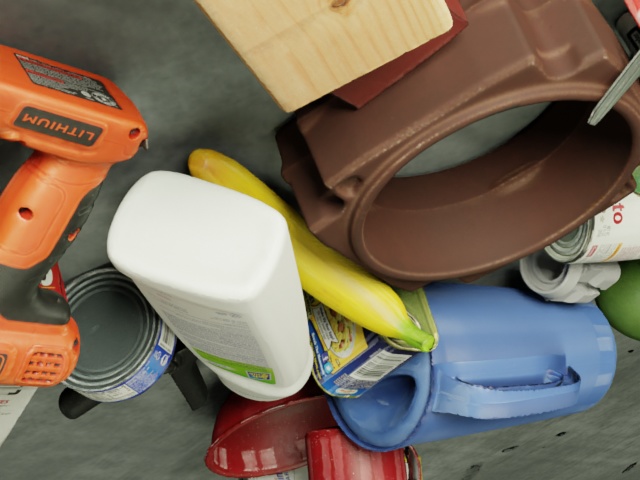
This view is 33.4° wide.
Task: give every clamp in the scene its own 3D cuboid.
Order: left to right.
[{"bbox_3d":[-0.114,0.086,0.807,0.120,0.039,0.172,1,144,-38],"label":"clamp"}]

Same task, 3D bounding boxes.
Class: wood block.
[{"bbox_3d":[-0.028,-0.151,0.419,0.091,0.090,0.206,-26,149,10],"label":"wood block"}]

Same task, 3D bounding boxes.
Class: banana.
[{"bbox_3d":[-0.009,0.004,0.680,0.197,0.037,0.070,37,162,-18],"label":"banana"}]

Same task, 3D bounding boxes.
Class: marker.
[{"bbox_3d":[0.201,-0.091,0.613,0.020,0.121,0.020,-7,137,-7],"label":"marker"}]

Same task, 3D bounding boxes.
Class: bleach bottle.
[{"bbox_3d":[-0.058,0.050,0.698,0.103,0.068,0.251,18,157,12],"label":"bleach bottle"}]

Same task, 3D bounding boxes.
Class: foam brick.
[{"bbox_3d":[0.026,-0.115,0.544,0.078,0.053,0.051,-36,146,26],"label":"foam brick"}]

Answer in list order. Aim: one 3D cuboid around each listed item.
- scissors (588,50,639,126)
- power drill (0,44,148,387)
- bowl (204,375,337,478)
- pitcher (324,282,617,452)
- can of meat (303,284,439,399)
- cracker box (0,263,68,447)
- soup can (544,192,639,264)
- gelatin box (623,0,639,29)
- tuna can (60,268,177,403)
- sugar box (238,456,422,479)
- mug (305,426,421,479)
[{"bbox_3d":[0.192,-0.143,0.510,0.202,0.016,0.096,-47,154,10],"label":"scissors"},{"bbox_3d":[-0.184,-0.006,0.540,0.184,0.057,0.188,11,118,-41],"label":"power drill"},{"bbox_3d":[-0.030,0.153,0.946,0.162,0.055,0.162,-14,150,-9],"label":"bowl"},{"bbox_3d":[0.137,0.100,0.873,0.242,0.149,0.145,2,144,-37],"label":"pitcher"},{"bbox_3d":[0.029,0.054,0.775,0.057,0.102,0.084,10,141,-39],"label":"can of meat"},{"bbox_3d":[-0.274,0.086,0.686,0.163,0.072,0.214,2,143,-34],"label":"cracker box"},{"bbox_3d":[0.221,-0.019,0.797,0.102,0.068,0.069,-4,146,-24],"label":"soup can"},{"bbox_3d":[0.206,-0.126,0.607,0.089,0.073,0.030,13,138,-43],"label":"gelatin box"},{"bbox_3d":[-0.139,0.064,0.710,0.086,0.086,0.033,-23,151,6],"label":"tuna can"},{"bbox_3d":[0.008,0.246,1.084,0.176,0.048,0.093,2,162,-9],"label":"sugar box"},{"bbox_3d":[0.041,0.195,0.897,0.117,0.081,0.093,0,169,-38],"label":"mug"}]
